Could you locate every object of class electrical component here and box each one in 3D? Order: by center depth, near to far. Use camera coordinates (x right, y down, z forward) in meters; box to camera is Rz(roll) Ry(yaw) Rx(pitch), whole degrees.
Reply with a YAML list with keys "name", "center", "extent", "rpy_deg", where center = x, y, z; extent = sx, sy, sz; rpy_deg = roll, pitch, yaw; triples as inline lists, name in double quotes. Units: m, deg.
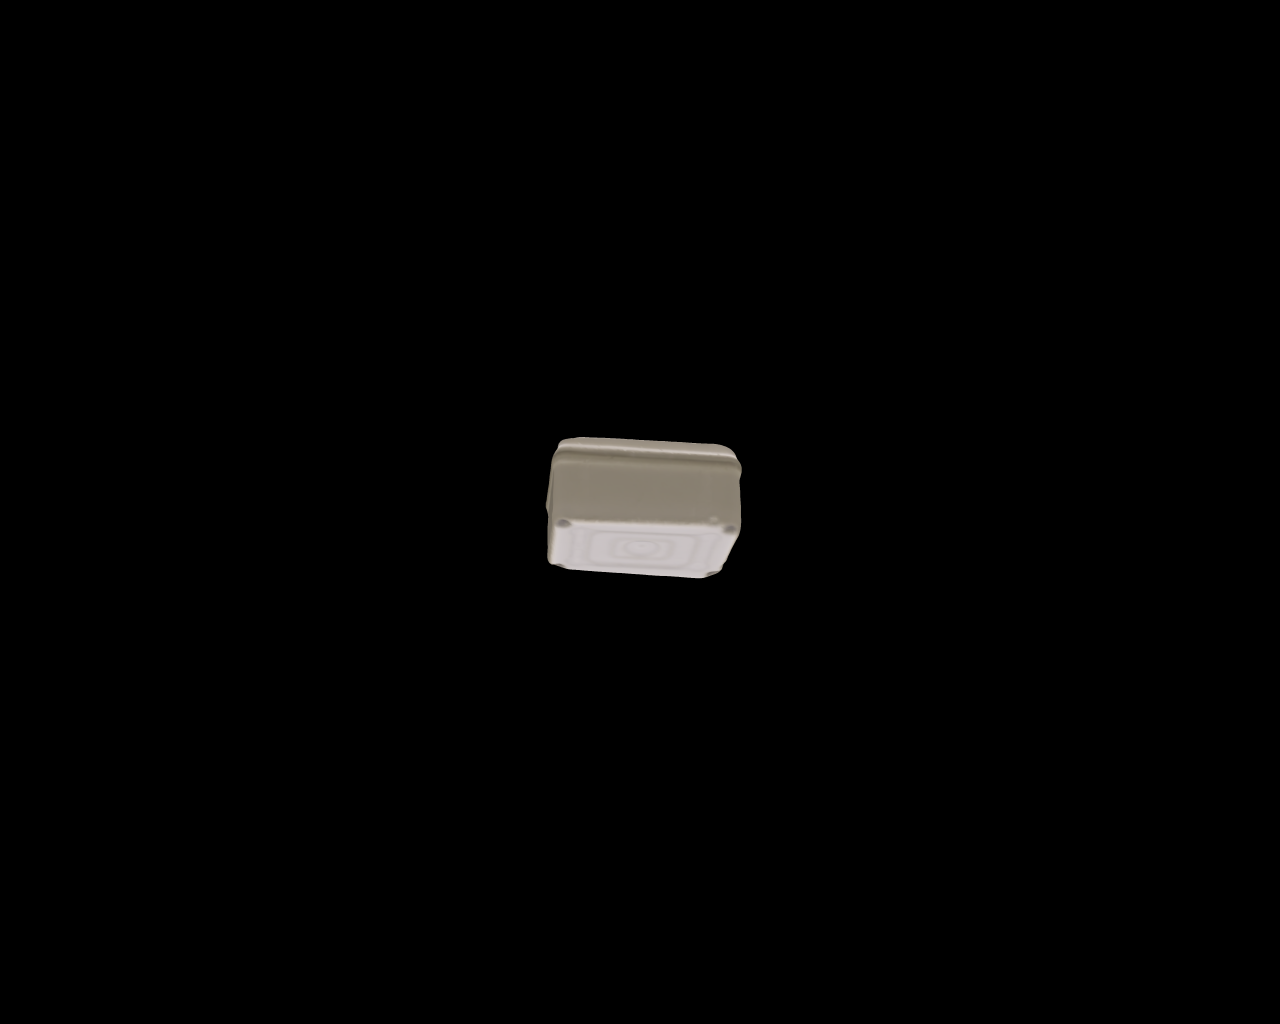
- name: "electrical component"
  center: [0.001, -0.003, 0.650]
  extent: [0.113, 0.057, 0.078]
  rpy_deg: [4, -28, -7]
